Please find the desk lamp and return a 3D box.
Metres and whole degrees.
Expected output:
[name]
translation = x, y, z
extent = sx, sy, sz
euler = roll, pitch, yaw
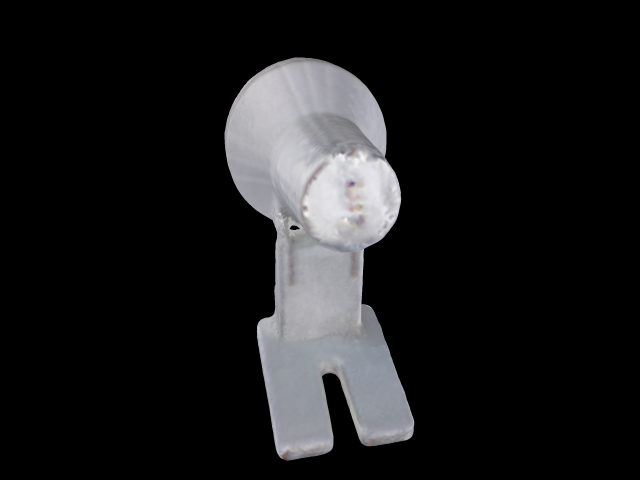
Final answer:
[desk lamp]
translation = 0.004, 0.001, 0.400
extent = 0.118, 0.214, 0.203
euler = -8, 39, -10
